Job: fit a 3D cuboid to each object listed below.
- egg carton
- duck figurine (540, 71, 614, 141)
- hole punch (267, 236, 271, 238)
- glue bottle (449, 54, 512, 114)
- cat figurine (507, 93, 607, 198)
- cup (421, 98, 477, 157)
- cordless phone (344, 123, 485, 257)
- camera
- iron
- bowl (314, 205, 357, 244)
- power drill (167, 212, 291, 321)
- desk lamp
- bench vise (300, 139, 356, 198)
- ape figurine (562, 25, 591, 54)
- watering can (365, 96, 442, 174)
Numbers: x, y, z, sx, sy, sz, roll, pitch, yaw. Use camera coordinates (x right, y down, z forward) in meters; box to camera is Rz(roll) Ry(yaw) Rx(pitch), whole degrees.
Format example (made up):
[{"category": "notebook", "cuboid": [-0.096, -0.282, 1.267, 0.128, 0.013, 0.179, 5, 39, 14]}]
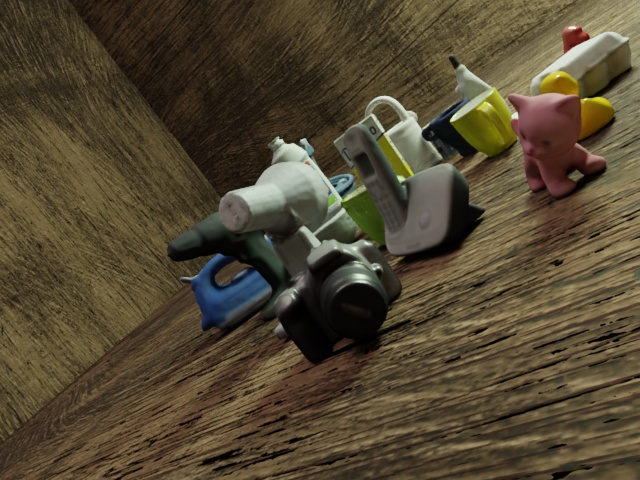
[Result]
[{"category": "egg carton", "cuboid": [0.405, -0.259, 0.895, 0.150, 0.069, 0.107, -38, 8, -9]}, {"category": "duck figurine", "cuboid": [0.319, -0.176, 0.735, 0.077, 0.086, 0.104, -36, 8, 5]}, {"category": "hole punch", "cuboid": [-0.096, 0.039, 1.269, 0.109, 0.091, 0.101, -38, 8, -4]}, {"category": "glue bottle", "cuboid": [0.311, -0.300, 1.157, 0.078, 0.173, 0.037, -37, 9, 1]}, {"category": "cat figurine", "cuboid": [0.237, -0.111, 0.603, 0.067, 0.118, 0.128, -36, 8, 5]}, {"category": "cup", "cuboid": [0.260, -0.202, 1.100, 0.117, 0.095, 0.092, -30, 11, 40]}, {"category": "cordless phone", "cuboid": [0.103, -0.074, 0.722, 0.094, 0.185, 0.147, -41, 9, -27]}, {"category": "camera", "cuboid": [0.015, 0.063, 0.630, 0.143, 0.101, 0.137, -37, 8, 3]}, {"category": "iron", "cuboid": [-0.152, 0.068, 1.161, 0.258, 0.141, 0.118, -36, 8, 5]}, {"category": "bowl", "cuboid": [0.010, 0.004, 1.074, 0.167, 0.075, 0.167, -36, 8, 6]}, {"category": "power drill", "cuboid": [-0.124, 0.032, 1.004, 0.230, 0.208, 0.075, -43, 11, -38]}, {"category": "desk lamp", "cuboid": [-0.045, -0.002, 0.842, 0.117, 0.213, 0.203, -32, 10, 31]}, {"category": "bench vise", "cuboid": [-0.013, -0.118, 1.338, 0.207, 0.220, 0.122, -31, 10, 37]}, {"category": "ape figurine", "cuboid": [0.465, -0.341, 1.023, 0.078, 0.092, 0.076, -40, 9, -17]}, {"category": "watering can", "cuboid": [0.175, -0.231, 1.270, 0.101, 0.194, 0.173, -34, 9, 20]}]
